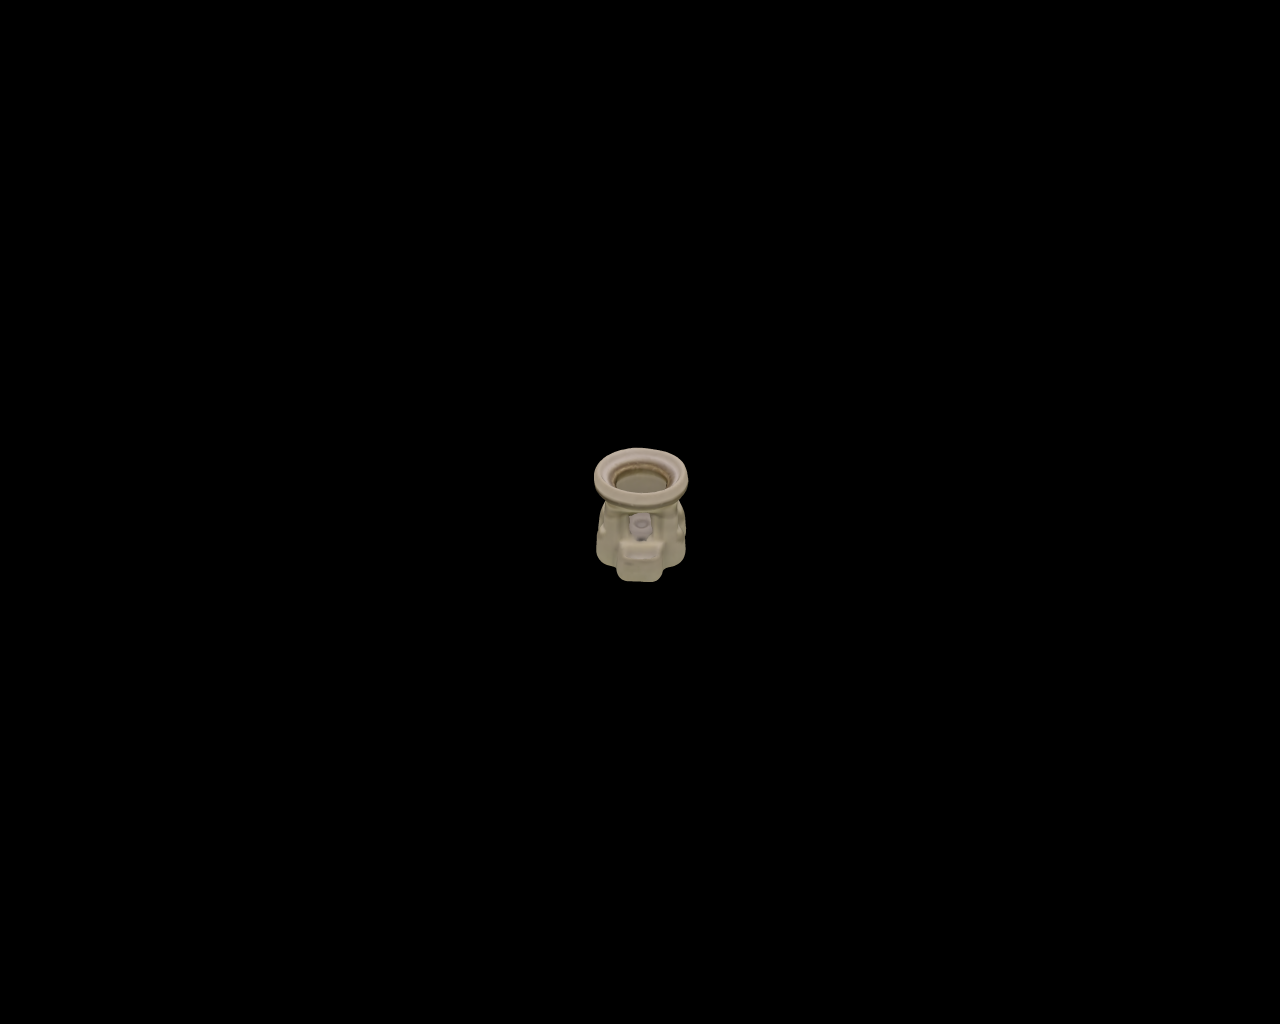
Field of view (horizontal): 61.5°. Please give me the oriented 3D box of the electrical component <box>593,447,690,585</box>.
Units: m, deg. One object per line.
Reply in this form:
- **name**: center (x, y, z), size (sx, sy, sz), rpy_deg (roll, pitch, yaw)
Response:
- **electrical component**: center (0.001, -0.003, 0.650), size (0.058, 0.056, 0.078), rpy_deg (1, 35, 2)
